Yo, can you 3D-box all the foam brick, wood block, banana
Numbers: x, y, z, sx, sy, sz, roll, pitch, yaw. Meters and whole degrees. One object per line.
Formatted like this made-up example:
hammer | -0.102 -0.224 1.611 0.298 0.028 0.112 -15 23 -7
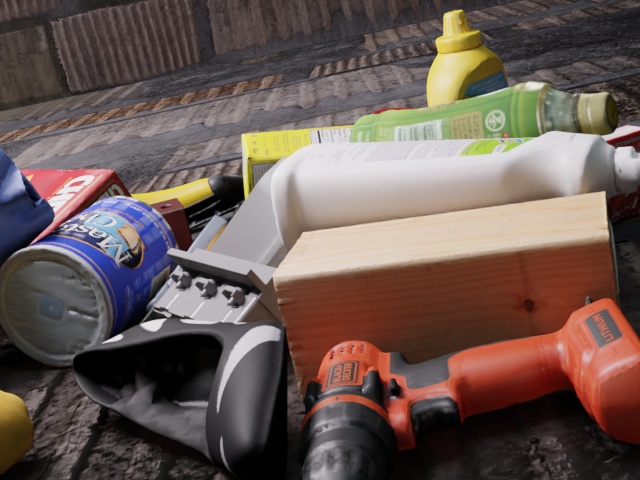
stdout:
foam brick | -0.174 -0.006 1.104 0.078 0.051 0.053 -16 17 -12
wood block | 0.086 0.037 0.691 0.206 0.091 0.090 -7 18 16
banana | -0.200 -0.045 1.232 0.197 0.037 0.070 -2 -33 -24

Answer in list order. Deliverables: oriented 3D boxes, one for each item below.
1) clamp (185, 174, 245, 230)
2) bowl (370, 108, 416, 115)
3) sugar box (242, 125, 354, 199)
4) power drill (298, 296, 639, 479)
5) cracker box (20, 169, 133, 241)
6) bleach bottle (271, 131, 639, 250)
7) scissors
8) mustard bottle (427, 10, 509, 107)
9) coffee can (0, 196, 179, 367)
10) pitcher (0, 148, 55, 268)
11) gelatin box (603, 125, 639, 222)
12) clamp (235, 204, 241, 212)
clamp | -0.094 -0.048 1.189 0.120 0.039 0.171 -26 -7 39
bowl | 0.096 -0.102 1.137 0.162 0.055 0.162 4 24 -2
sugar box | 0.016 -0.062 1.011 0.176 0.093 0.048 -6 46 -7
power drill | 0.081 0.090 0.573 0.188 0.057 0.184 -10 16 7
cracker box | -0.301 0.002 1.052 0.214 0.072 0.164 3 43 44
bleach bottle | 0.099 -0.039 0.751 0.251 0.068 0.102 -3 20 23
scissors | -0.135 0.059 0.892 0.201 0.016 0.096 -58 -1 -36
mustard bottle | 0.140 -0.114 0.977 0.058 0.191 0.096 4 23 44
coffee can | -0.192 0.031 0.899 0.103 0.103 0.140 -7 17 19
pitcher | -0.341 0.026 0.848 0.242 0.145 0.149 -55 0 -25
gelatin box | 0.238 -0.051 0.902 0.089 0.073 0.030 -18 17 -18
clamp | 0.014 -0.060 1.170 0.165 0.036 0.209 -2 22 28
